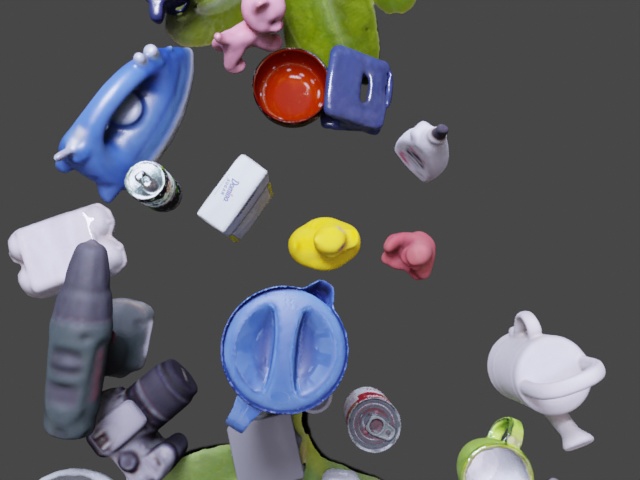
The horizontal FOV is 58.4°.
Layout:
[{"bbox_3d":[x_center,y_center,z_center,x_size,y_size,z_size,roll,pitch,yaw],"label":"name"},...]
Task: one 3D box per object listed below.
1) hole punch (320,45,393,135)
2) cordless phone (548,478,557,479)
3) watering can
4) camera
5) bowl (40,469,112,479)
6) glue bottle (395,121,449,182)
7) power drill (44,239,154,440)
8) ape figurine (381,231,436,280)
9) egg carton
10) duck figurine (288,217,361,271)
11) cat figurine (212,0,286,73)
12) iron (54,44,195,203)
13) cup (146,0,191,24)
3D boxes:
[{"bbox_3d":[0.054,-0.215,0.820,0.101,0.091,0.109,7,84,-1],"label":"hole punch"},{"bbox_3d":[0.332,0.398,0.718,0.094,0.185,0.147,-37,86,-5],"label":"cordless phone"},{"bbox_3d":[0.298,0.179,0.735,0.101,0.194,0.173,-40,86,-5],"label":"watering can"},{"bbox_3d":[-0.225,0.238,0.762,0.137,0.101,0.143,-40,86,-5],"label":"camera"},{"bbox_3d":[-0.317,0.381,0.758,0.167,0.074,0.167,0,84,-1],"label":"bowl"},{"bbox_3d":[0.146,-0.127,0.772,0.078,0.173,0.037,44,85,3],"label":"glue bottle"},{"bbox_3d":[-0.276,0.120,0.718,0.075,0.208,0.230,8,84,0],"label":"power drill"},{"bbox_3d":[0.131,0.020,0.798,0.076,0.092,0.078,-28,85,-4],"label":"ape figurine"},{"bbox_3d":[-0.349,0.017,0.796,0.150,0.069,0.107,-20,85,-3],"label":"egg carton"},{"bbox_3d":[0.007,0.003,0.799,0.104,0.086,0.077,-6,84,-2],"label":"duck figurine"},{"bbox_3d":[-0.097,-0.310,0.812,0.128,0.117,0.067,-35,86,-4],"label":"cat figurine"},{"bbox_3d":[-0.264,-0.186,0.783,0.118,0.141,0.258,33,84,2],"label":"iron"},{"bbox_3d":[-0.221,-0.355,0.825,0.091,0.095,0.118,3,84,-1],"label":"cup"}]
